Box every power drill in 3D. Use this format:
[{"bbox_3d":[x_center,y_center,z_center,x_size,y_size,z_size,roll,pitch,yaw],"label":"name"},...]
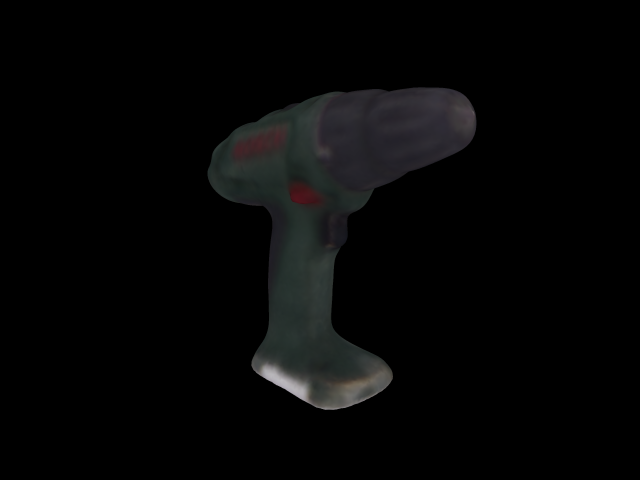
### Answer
[{"bbox_3d":[0.004,0.001,0.400,0.076,0.208,0.228,-14,20,-41],"label":"power drill"}]
